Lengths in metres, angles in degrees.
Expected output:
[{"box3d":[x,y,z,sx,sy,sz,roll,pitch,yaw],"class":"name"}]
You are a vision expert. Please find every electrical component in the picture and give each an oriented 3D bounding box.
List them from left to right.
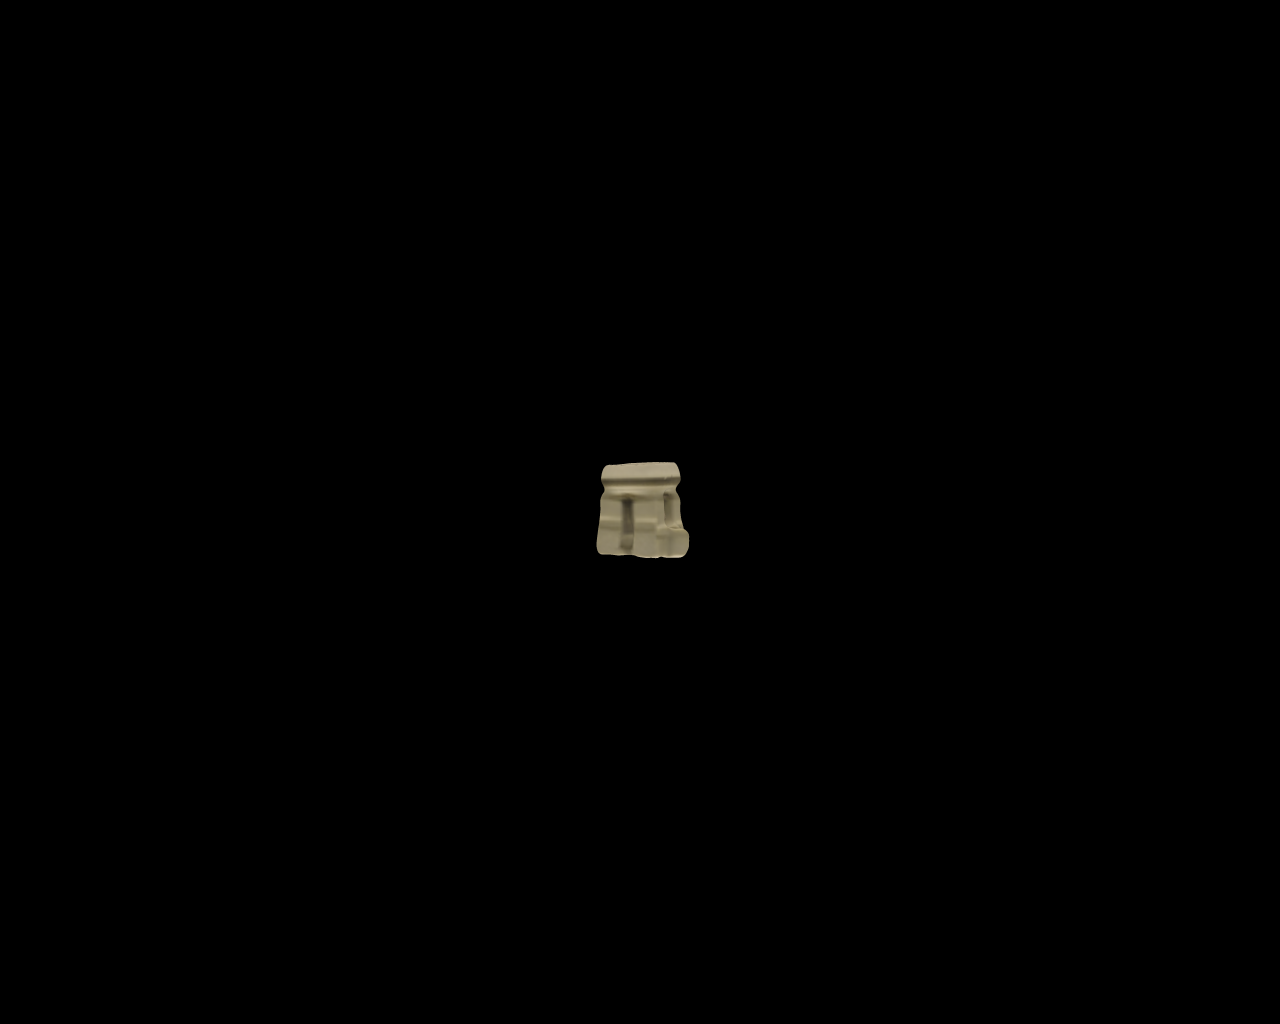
[{"box3d":[0.001,-0.003,0.650,0.066,0.055,0.048,2,4,27],"class":"electrical component"}]
